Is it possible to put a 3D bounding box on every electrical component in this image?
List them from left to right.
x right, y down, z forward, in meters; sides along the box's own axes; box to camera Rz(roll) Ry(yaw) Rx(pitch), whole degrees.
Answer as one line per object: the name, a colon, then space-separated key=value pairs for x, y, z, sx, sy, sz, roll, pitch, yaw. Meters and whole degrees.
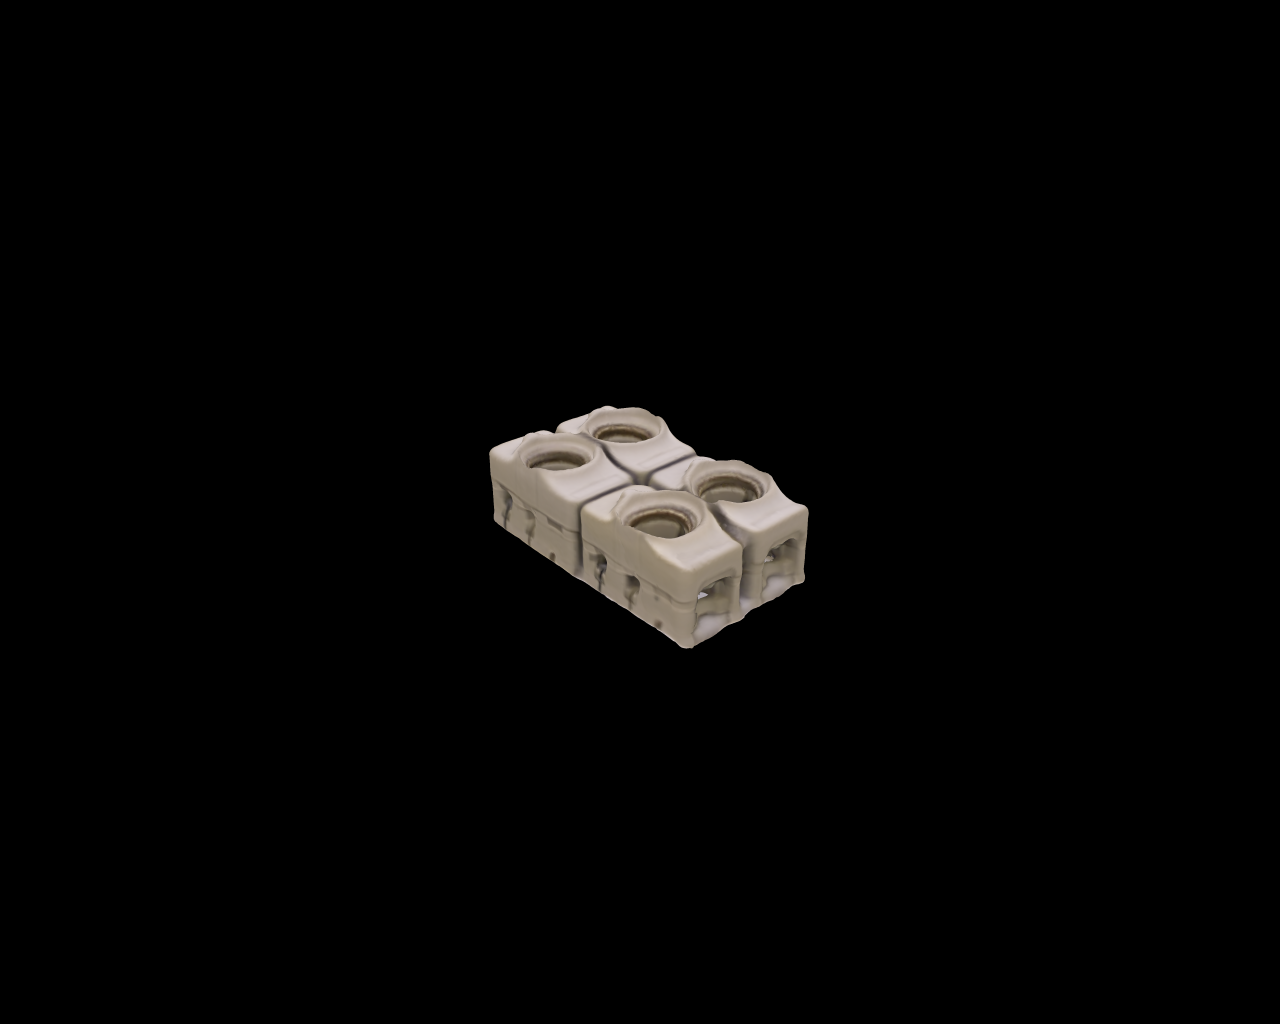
electrical component: x=0.001 y=-0.003 z=0.650 sx=0.105 sy=0.060 sz=0.186 roll=-24 pitch=39 yaw=-34
